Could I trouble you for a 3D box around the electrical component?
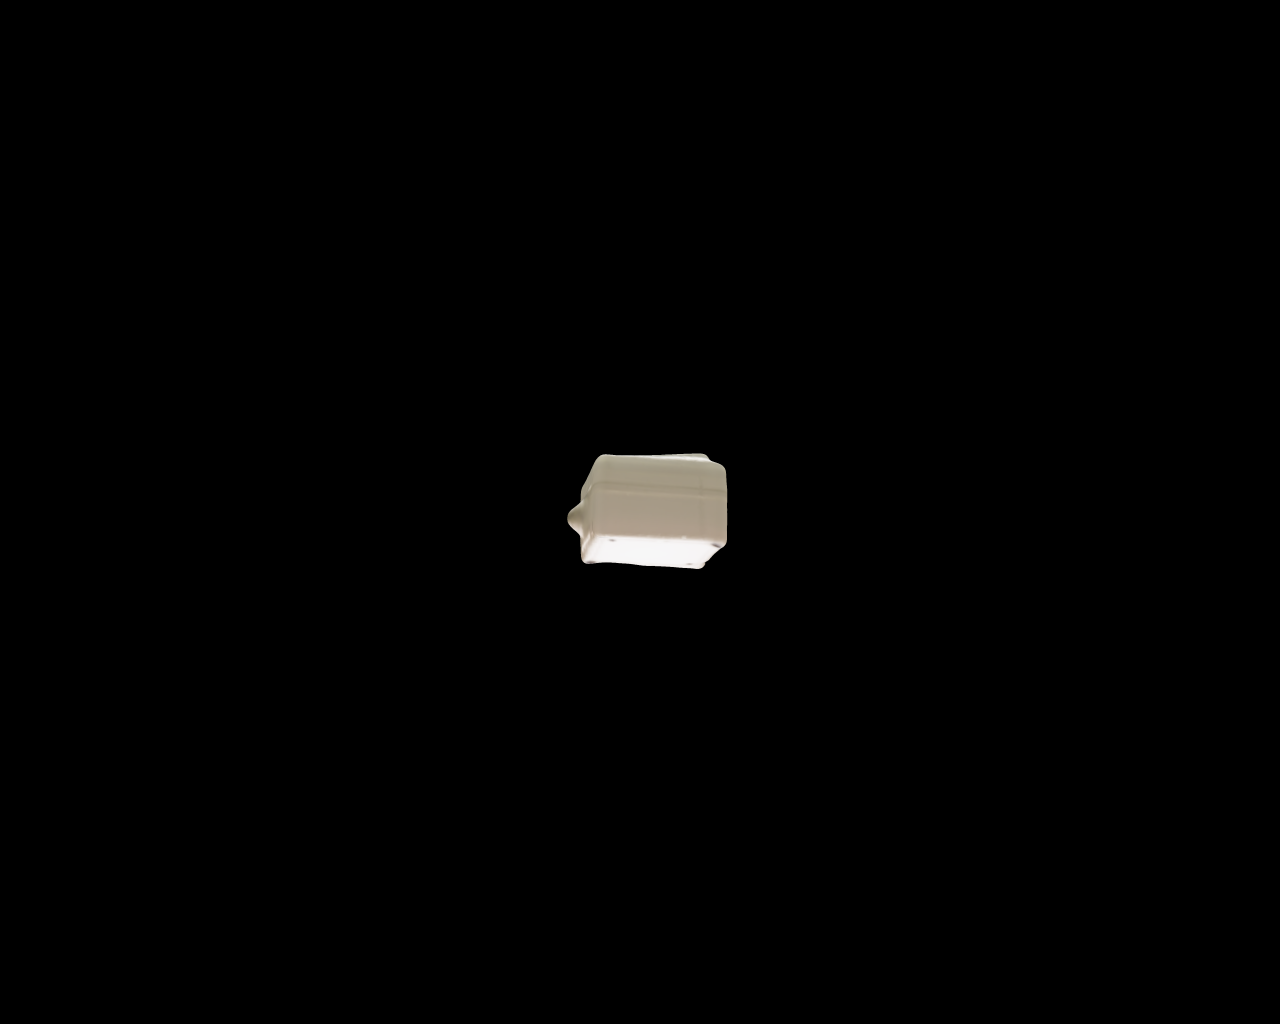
[{"bbox_3d":[0.001,-0.003,0.650,0.096,0.061,0.061,4,-19,-12],"label":"electrical component"}]
